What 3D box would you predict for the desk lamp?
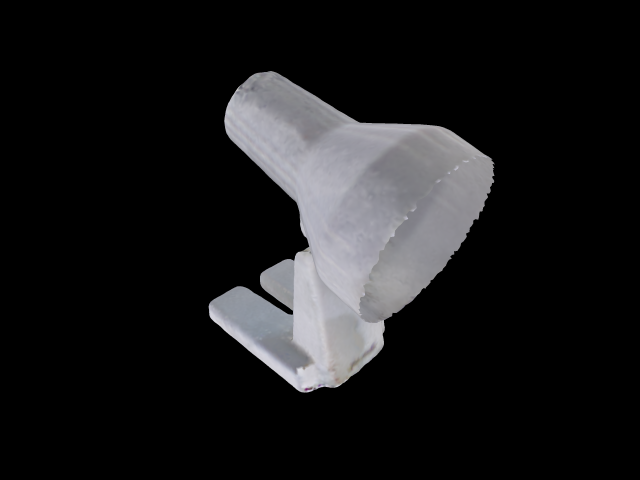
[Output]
[{"bbox_3d":[0.004,0.001,0.400,0.202,0.214,0.118,27,42,36],"label":"desk lamp"}]
